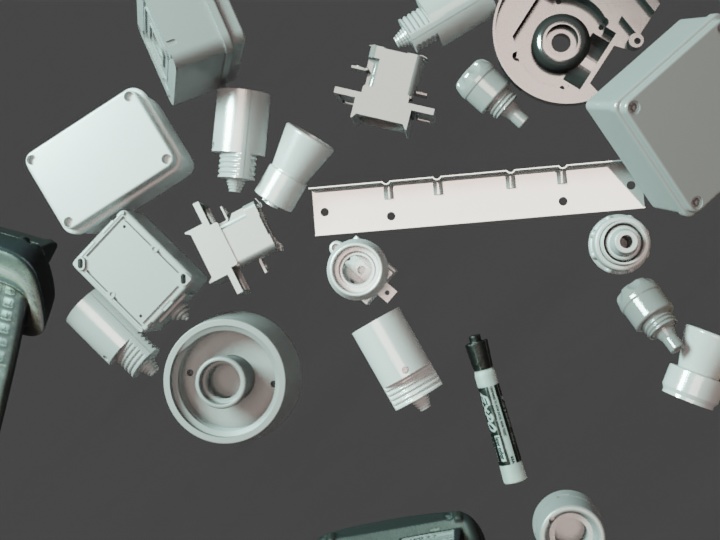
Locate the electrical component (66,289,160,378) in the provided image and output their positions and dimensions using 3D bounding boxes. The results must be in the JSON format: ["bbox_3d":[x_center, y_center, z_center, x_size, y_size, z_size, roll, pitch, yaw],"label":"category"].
[{"bbox_3d":[-0.196,0.056,0.881,0.081,0.043,0.043,44,94,5],"label":"electrical component"}]

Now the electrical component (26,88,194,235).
[{"bbox_3d":[-0.203,-0.087,0.876,0.113,0.057,0.078,-32,86,5],"label":"electrical component"}]

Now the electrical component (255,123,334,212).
[{"bbox_3d":[-0.056,-0.080,0.869,0.044,0.044,0.065,32,98,6],"label":"electrical component"}]

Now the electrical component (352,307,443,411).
[{"bbox_3d":[0.032,0.075,0.856,0.043,0.043,0.081,-30,86,5],"label":"electrical component"}]

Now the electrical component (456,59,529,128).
[{"bbox_3d":[0.108,-0.137,0.854,0.061,0.035,0.035,43,94,3],"label":"electrical component"}]

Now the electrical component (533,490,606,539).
[{"bbox_3d":[0.164,0.203,0.838,0.055,0.047,0.055,0,89,6],"label":"electrical component"}]

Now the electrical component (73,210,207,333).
[{"bbox_3d":[-0.170,0.006,0.869,0.096,0.061,0.061,44,94,5],"label":"electrical component"}]

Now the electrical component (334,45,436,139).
[{"bbox_3d":[0.024,-0.143,0.860,0.081,0.042,0.063,14,89,5],"label":"electrical component"}]

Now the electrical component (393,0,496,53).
[{"bbox_3d":[0.064,-0.201,0.855,0.081,0.043,0.043,-30,86,5],"label":"electrical component"}]

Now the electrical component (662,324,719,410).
[{"bbox_3d":[0.263,0.075,0.830,0.045,0.045,0.055,21,92,6],"label":"electrical component"}]

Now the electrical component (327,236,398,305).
[{"bbox_3d":[0.000,0.000,0.854,0.066,0.055,0.048,41,94,5],"label":"electrical component"}]

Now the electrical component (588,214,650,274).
[{"bbox_3d":[0.202,-0.021,0.828,0.048,0.062,0.048,0,89,8],"label":"electrical component"}]

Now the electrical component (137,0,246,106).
[{"bbox_3d":[-0.133,-0.185,0.839,0.057,0.113,0.078,-23,87,-13],"label":"electrical component"}]

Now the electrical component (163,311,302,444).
[{"bbox_3d":[-0.105,0.088,0.862,0.108,0.060,0.108,0,89,6],"label":"electrical component"}]

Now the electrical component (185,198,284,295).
[{"bbox_3d":[-0.100,-0.023,0.872,0.064,0.042,0.081,-27,87,1],"label":"electrical component"}]

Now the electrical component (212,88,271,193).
[{"bbox_3d":[-0.098,-0.103,0.871,0.043,0.043,0.081,6,91,6],"label":"electrical component"}]

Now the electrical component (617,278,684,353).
[{"bbox_3d":[0.228,0.037,0.831,0.035,0.035,0.061,-33,61,5],"label":"electrical component"}]

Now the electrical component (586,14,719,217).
[{"bbox_3d":[0.245,-0.115,0.803,0.109,0.056,0.108,-41,108,-7],"label":"electrical component"}]
